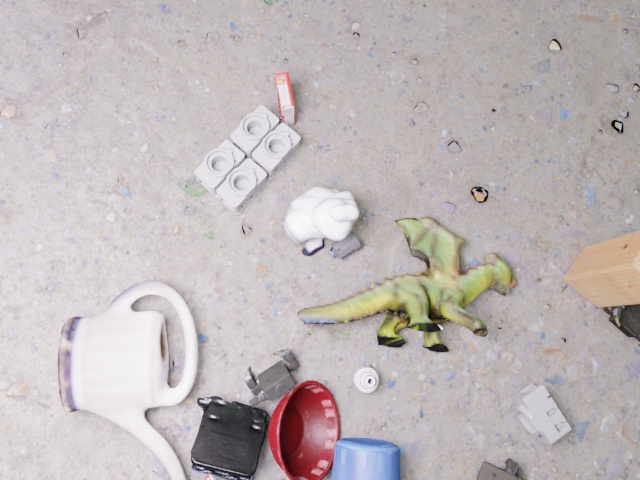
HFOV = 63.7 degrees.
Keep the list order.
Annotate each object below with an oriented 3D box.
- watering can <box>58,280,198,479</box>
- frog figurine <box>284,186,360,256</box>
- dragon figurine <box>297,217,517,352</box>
[{"bbox_3d":[-0.316,0.242,0.850,0.224,0.103,0.351,-3,77,-5],"label":"watering can"},{"bbox_3d":[0.003,-0.046,0.918,0.138,0.157,0.124,-19,79,-9],"label":"frog figurine"},{"bbox_3d":[0.175,0.068,0.954,0.410,0.119,0.248,10,60,-4],"label":"dragon figurine"}]
